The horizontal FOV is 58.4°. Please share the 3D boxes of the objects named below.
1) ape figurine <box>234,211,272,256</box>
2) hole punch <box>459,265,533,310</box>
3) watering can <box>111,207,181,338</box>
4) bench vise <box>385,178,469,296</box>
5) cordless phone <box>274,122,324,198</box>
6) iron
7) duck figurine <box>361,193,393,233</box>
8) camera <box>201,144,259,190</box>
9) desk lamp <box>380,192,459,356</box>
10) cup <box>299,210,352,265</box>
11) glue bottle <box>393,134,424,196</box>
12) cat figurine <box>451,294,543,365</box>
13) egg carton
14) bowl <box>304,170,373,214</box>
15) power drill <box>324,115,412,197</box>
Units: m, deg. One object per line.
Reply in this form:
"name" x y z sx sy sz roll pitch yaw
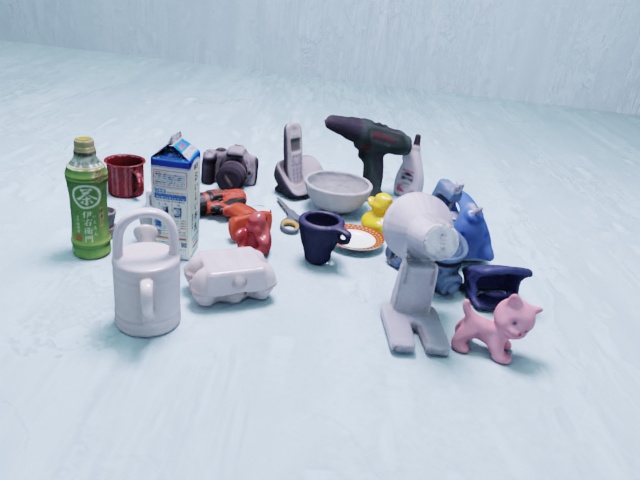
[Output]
"ape figurine" -0.127 -0.013 1.129 0.076 0.092 0.077 -14 33 -37
"hole punch" 0.324 0.071 1.069 0.109 0.091 0.101 1 26 -11
"watering can" -0.266 0.037 0.870 0.101 0.194 0.172 -14 32 -36
"bench vise" 0.197 -0.027 1.091 0.206 0.220 0.122 26 31 34
"cordless phone" -0.044 -0.207 1.443 0.093 0.185 0.148 24 30 32
"iron" 0.296 -0.051 1.257 0.119 0.141 0.258 2 26 -10
"duck figurine" 0.145 -0.063 1.308 0.078 0.086 0.104 -18 35 -41
"camera" -0.232 -0.181 1.439 0.143 0.101 0.137 7 26 0
"desk lamp" 0.168 0.045 0.943 0.118 0.213 0.203 4 26 -6
"cup" 0.010 0.004 1.124 0.117 0.095 0.092 24 30 31
"glue bottle" 0.242 -0.194 1.503 0.078 0.173 0.037 21 29 27
"cat figurine" 0.283 0.128 0.910 0.127 0.118 0.067 12 26 12
"egg carton" -0.155 0.063 0.989 0.151 0.069 0.107 -6 28 -24
"bowl" 0.042 -0.108 1.389 0.167 0.075 0.167 6 26 -3
"power drill" 0.114 -0.208 1.459 0.230 0.208 0.075 1 26 -11
